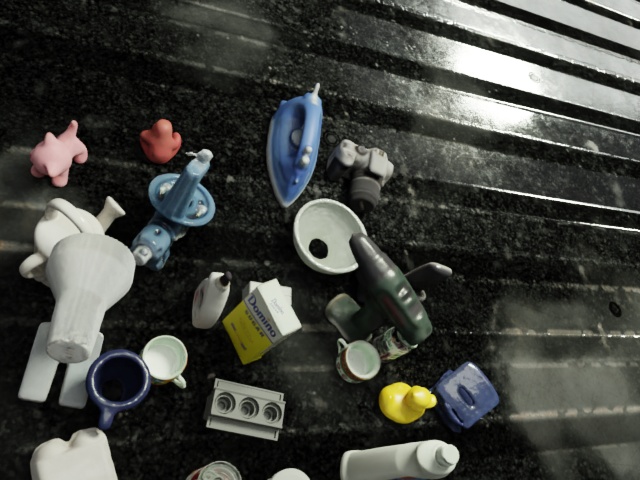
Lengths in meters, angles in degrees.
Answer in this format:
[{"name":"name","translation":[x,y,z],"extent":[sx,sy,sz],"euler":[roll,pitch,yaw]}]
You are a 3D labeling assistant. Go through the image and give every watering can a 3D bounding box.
[{"name":"watering can","translation":[-0.387,-0.006,0.895],"extent":[0.101,0.193,0.173],"euler":[28,55,-12]}]

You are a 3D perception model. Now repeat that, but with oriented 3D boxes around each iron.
[{"name":"iron","translation":[-0.039,-0.207,1.220],"extent":[0.119,0.141,0.258],"euler":[15,58,-20]}]

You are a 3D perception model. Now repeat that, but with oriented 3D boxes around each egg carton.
[{"name":"egg carton","translation":[-0.342,0.350,0.807],"extent":[0.107,0.069,0.150],"euler":[-12,71,-32]}]

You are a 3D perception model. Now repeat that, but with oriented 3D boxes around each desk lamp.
[{"name":"desk lamp","translation":[-0.353,0.119,0.834],"extent":[0.118,0.213,0.203],"euler":[15,59,-20]}]

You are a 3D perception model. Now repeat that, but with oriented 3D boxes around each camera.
[{"name":"camera","translation":[0.092,-0.141,1.280],"extent":[0.143,0.100,0.137],"euler":[22,56,-16]}]

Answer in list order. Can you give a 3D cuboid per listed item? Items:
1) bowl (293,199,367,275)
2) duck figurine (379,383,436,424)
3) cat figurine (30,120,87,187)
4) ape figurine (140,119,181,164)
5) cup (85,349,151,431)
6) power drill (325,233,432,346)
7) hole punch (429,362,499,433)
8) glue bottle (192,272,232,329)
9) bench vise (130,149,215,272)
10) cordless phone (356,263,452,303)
[{"name":"bowl","translation":[0.011,0.004,1.176],"extent":[0.168,0.074,0.167],"euler":[13,59,-22]},{"name":"duck figurine","translation":[0.171,0.306,1.093],"extent":[0.105,0.086,0.077],"euler":[14,59,-21]},{"name":"cat figurine","translation":[-0.451,-0.152,0.986],"extent":[0.067,0.117,0.128],"euler":[27,55,-12]},{"name":"ape figurine","translation":[-0.305,-0.197,1.104],"extent":[0.078,0.092,0.076],"euler":[17,58,-19]},{"name":"cup","translation":[-0.313,0.235,0.867],"extent":[0.092,0.094,0.118],"euler":[19,57,-18]},{"name":"power drill","translation":[0.096,0.113,1.079],"extent":[0.229,0.208,0.076],"euler":[47,53,2]},{"name":"hole punch","translation":[0.287,0.315,1.146],"extent":[0.101,0.091,0.108],"euler":[-33,82,-36]},{"name":"glue bottle","translation":[-0.178,0.090,0.968],"extent":[0.037,0.172,0.078],"euler":[7,61,-24]},{"name":"bench vise","translation":[-0.239,-0.047,0.980],"extent":[0.122,0.219,0.207],"euler":[18,58,-19]},{"name":"cordless phone","translation":[0.166,0.071,1.153],"extent":[0.148,0.184,0.094],"euler":[18,57,-18]}]
